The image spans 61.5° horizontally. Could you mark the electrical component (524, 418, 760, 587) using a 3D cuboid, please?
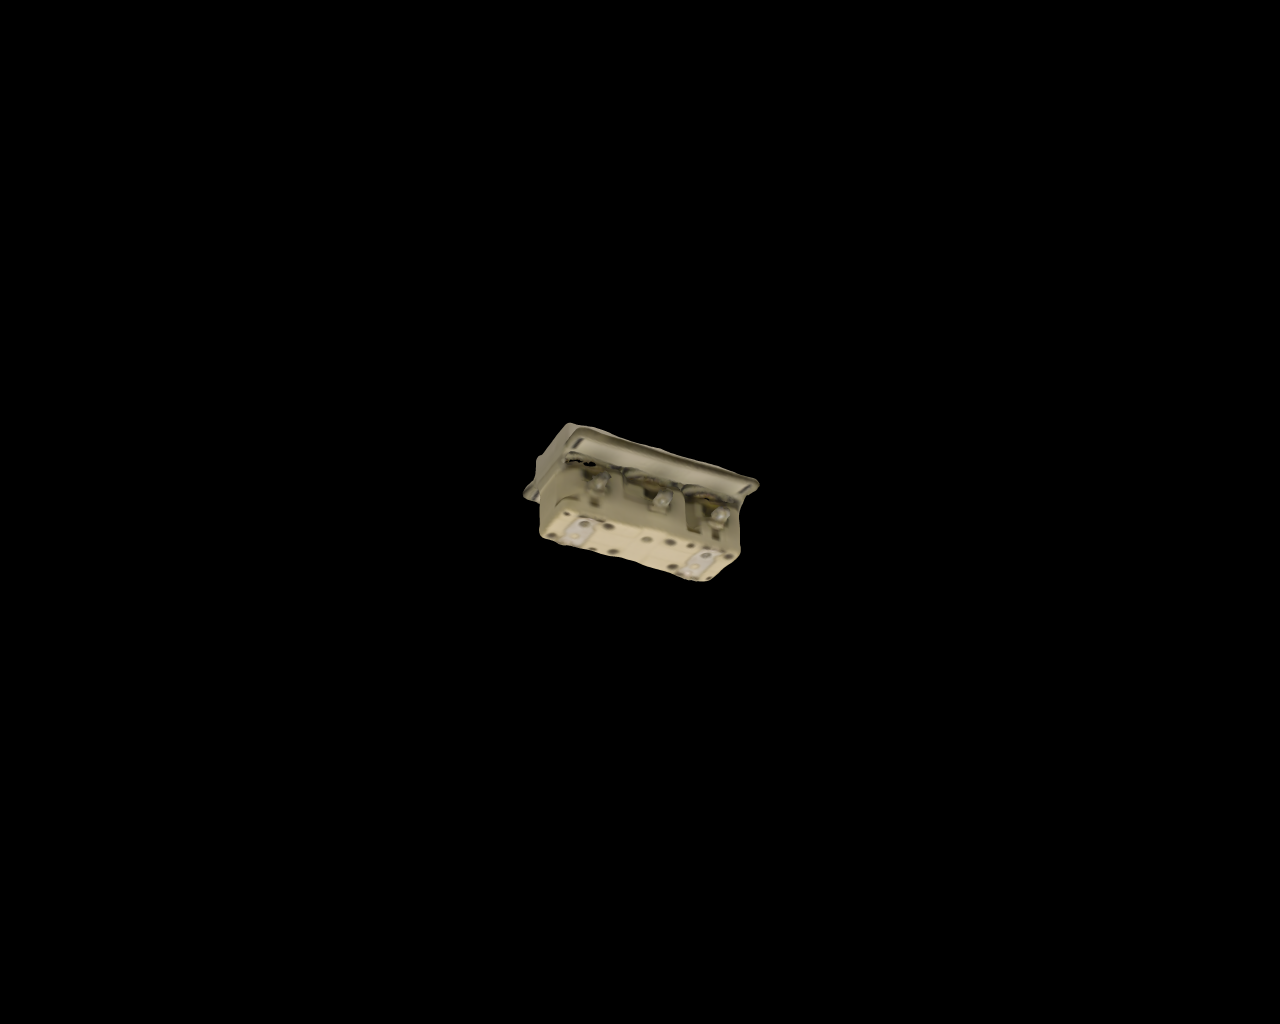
[{"bbox_3d":[0.001,-0.003,0.650,0.121,0.063,0.078,17,-36,-24],"label":"electrical component"}]
